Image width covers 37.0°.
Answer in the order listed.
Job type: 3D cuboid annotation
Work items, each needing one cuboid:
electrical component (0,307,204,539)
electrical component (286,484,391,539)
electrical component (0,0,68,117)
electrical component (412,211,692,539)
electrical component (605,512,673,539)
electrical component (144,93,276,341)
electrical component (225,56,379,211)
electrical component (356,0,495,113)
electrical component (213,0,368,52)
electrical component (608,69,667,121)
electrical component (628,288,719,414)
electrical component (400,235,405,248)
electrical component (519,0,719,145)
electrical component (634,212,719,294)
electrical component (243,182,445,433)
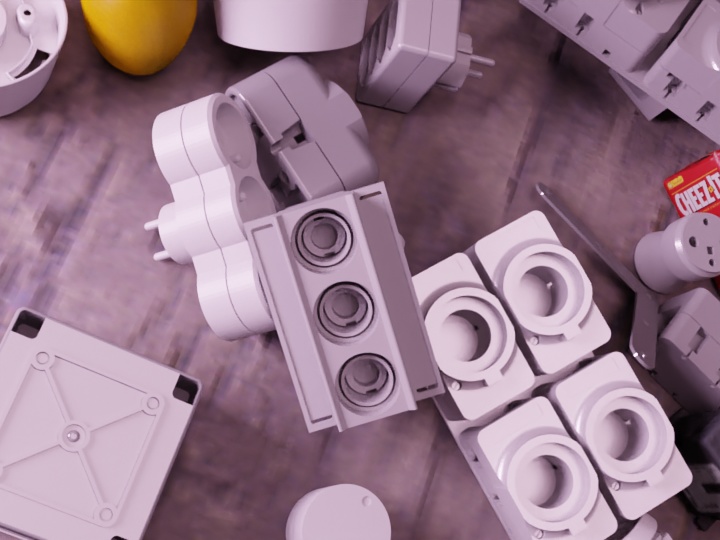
[{"bbox_3d":[-0.154,0.091,0.571,0.109,0.056,0.108,24,69,-11],"label":"electrical component"},{"bbox_3d":[0.010,0.184,0.592,0.052,0.074,0.138,-22,84,-22],"label":"electrical component"},{"bbox_3d":[-0.217,-0.135,0.605,0.099,0.064,0.099,5,74,-17],"label":"electrical component"},{"bbox_3d":[0.106,0.071,0.651,0.105,0.060,0.186,-28,86,-12],"label":"electrical component"},{"bbox_3d":[0.166,0.183,0.655,0.078,0.058,0.057,-35,92,-23],"label":"electrical component"},{"bbox_3d":[-0.091,-0.025,0.623,0.074,0.052,0.138,-16,92,21],"label":"electrical component"},{"bbox_3d":[-0.034,-0.078,0.658,0.059,0.054,0.095,-33,88,-23],"label":"electrical component"},{"bbox_3d":[0.047,-0.136,0.684,0.076,0.083,0.047,11,72,-16],"label":"electrical component"},{"bbox_3d":[-0.043,-0.169,0.653,0.099,0.099,0.064,-8,117,-20],"label":"electrical component"},{"bbox_3d":[0.233,-0.152,0.769,0.089,0.050,0.055,-39,89,-23],"label":"electrical component"},{"bbox_3d":[0.235,0.060,0.714,0.089,0.050,0.055,44,67,-3],"label":"electrical component"},{"bbox_3d":[0.000,0.000,0.659,0.035,0.035,0.061,38,70,-6],"label":"electrical component"},{"bbox_3d":[0.216,-0.172,0.707,0.186,0.060,0.105,36,66,3],"label":"electrical component"},{"bbox_3d":[0.219,-0.011,0.724,0.045,0.055,0.045,5,74,-17],"label":"electrical component"},{"bbox_3d":[-0.008,0.019,0.601,0.079,0.063,0.121,-17,99,1],"label":"electrical component"}]
